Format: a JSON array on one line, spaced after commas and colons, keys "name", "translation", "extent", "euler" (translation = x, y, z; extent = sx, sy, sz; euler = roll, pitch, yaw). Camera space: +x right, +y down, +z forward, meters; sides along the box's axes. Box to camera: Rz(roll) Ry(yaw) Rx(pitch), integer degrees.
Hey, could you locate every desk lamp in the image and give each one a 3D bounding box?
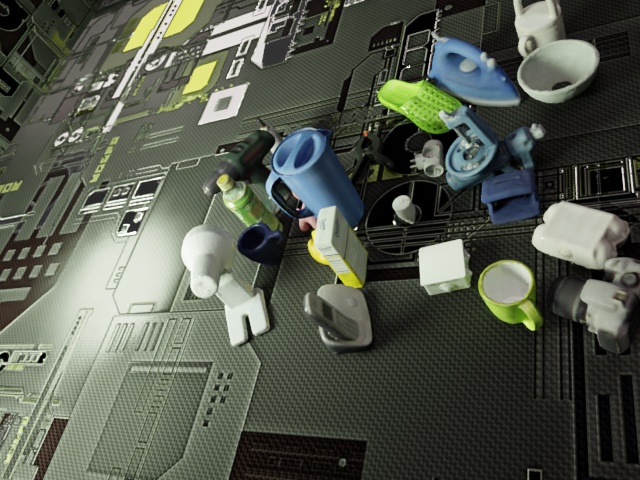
[{"name": "desk lamp", "translation": [-0.214, 0.093, 1.269], "extent": [0.118, 0.214, 0.203], "euler": [-30, 45, 10]}]

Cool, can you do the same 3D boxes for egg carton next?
[{"name": "egg carton", "translation": [0.461, -0.007, 1.020], "extent": [0.149, 0.070, 0.107], "euler": [23, 70, 42]}]

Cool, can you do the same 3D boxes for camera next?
[{"name": "camera", "translation": [0.450, 0.088, 0.930], "extent": [0.136, 0.101, 0.143], "euler": [19, 68, 41]}]

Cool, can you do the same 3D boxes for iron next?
[{"name": "iron", "translation": [0.361, -0.411, 1.350], "extent": [0.119, 0.142, 0.257], "euler": [-44, 45, -5]}]

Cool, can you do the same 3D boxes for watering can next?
[{"name": "watering can", "translation": [0.496, -0.500, 1.296], "extent": [0.100, 0.195, 0.173], "euler": [-1, 56, 32]}]

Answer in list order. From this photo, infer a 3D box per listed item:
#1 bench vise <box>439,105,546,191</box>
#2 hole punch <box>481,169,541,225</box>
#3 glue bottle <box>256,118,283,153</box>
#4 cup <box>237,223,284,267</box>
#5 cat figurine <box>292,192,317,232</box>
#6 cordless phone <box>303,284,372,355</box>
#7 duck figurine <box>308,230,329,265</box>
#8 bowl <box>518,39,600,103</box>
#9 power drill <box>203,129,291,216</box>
[{"name": "bench vise", "translation": [0.332, -0.208, 1.153], "extent": [0.207, 0.220, 0.121], "euler": [-31, 45, 8]}, {"name": "hole punch", "translation": [0.372, -0.098, 1.132], "extent": [0.108, 0.091, 0.101], "euler": [-14, 50, 23]}, {"name": "glue bottle", "translation": [-0.120, -0.263, 1.518], "extent": [0.037, 0.174, 0.078], "euler": [-26, 46, 13]}, {"name": "cup", "translation": [-0.124, 0.016, 1.357], "extent": [0.117, 0.095, 0.091], "euler": [-15, 49, 22]}, {"name": "cat figurine", "translation": [-0.035, -0.101, 1.376], "extent": [0.067, 0.118, 0.128], "euler": [-10, 52, 26]}, {"name": "cordless phone", "translation": [0.024, 0.129, 1.109], "extent": [0.094, 0.186, 0.147], "euler": [-24, 47, 15]}, {"name": "duck figurine", "translation": [0.012, 0.005, 1.286], "extent": [0.104, 0.086, 0.077], "euler": [2, 58, 34]}, {"name": "bowl", "translation": [0.523, -0.355, 1.251], "extent": [0.167, 0.075, 0.167], "euler": [-17, 49, 21]}, {"name": "power drill", "translation": [-0.169, -0.151, 1.436], "extent": [0.075, 0.209, 0.230], "euler": [15, 66, 40]}]
